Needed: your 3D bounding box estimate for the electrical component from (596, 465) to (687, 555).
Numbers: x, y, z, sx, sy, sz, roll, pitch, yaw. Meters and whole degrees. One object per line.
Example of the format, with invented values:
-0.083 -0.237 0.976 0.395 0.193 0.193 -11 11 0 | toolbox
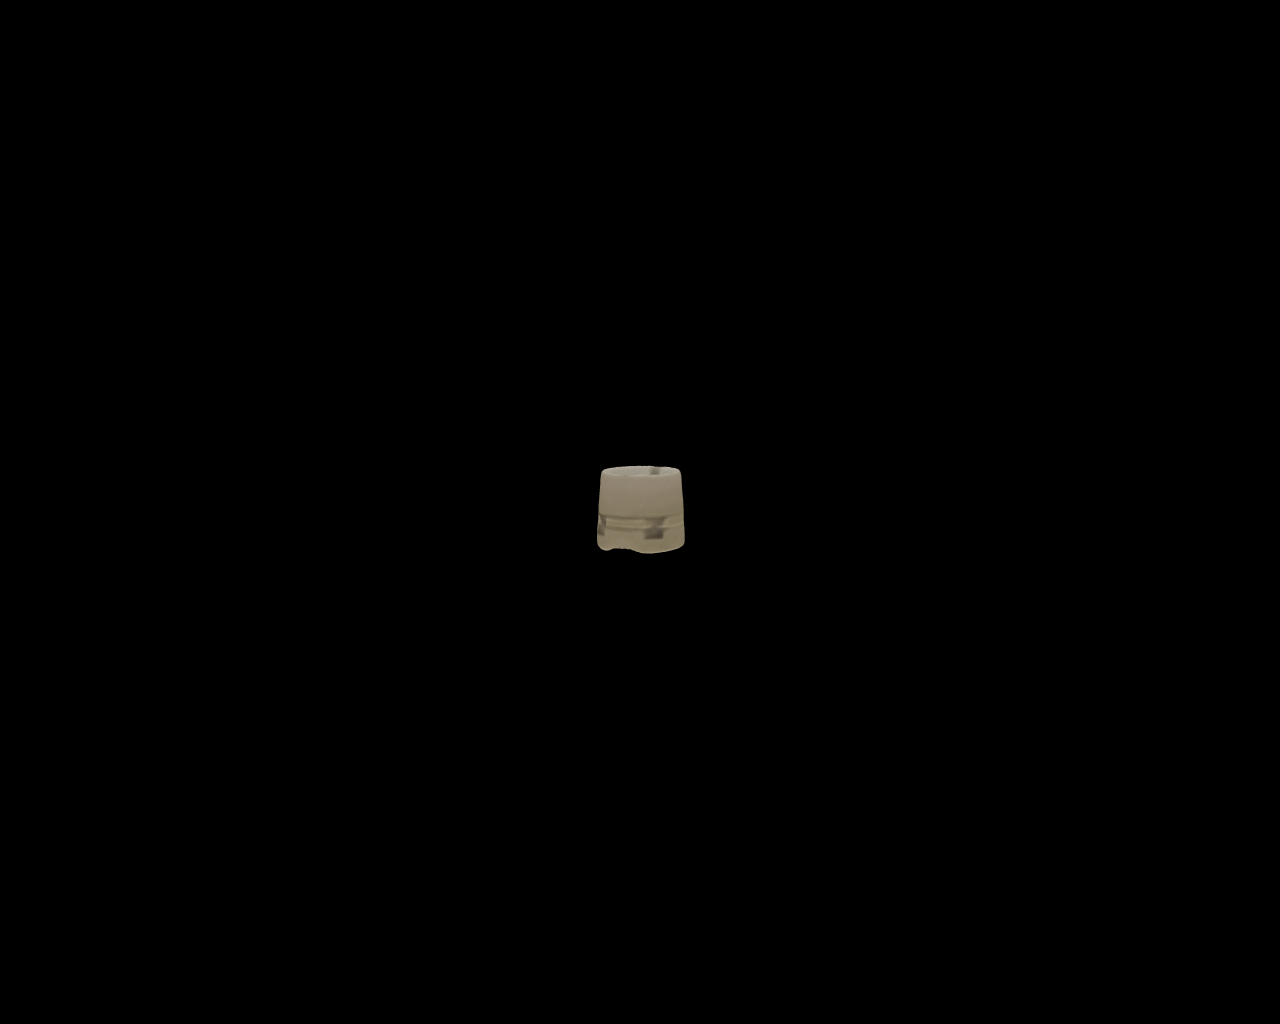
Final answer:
0.001 -0.003 0.650 0.055 0.047 0.055 0 9 0 | electrical component
